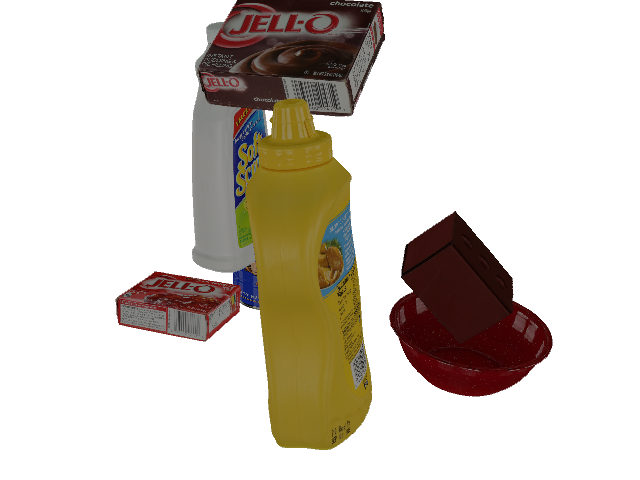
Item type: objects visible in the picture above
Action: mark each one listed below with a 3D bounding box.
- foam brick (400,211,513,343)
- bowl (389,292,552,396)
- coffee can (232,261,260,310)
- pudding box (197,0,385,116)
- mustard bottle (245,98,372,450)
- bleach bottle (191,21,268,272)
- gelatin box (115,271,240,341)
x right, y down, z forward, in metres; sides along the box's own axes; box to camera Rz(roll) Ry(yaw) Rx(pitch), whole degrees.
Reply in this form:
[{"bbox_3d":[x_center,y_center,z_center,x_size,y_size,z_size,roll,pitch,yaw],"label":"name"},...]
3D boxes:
[{"bbox_3d":[0.107,0.029,0.826,0.051,0.078,0.053,-35,18,24],"label":"foam brick"},{"bbox_3d":[0.146,0.108,1.066,0.162,0.055,0.162,5,26,-2],"label":"bowl"},{"bbox_3d":[-0.063,0.004,1.367,0.103,0.140,0.103,1,26,-1],"label":"coffee can"},{"bbox_3d":[-0.019,-0.134,0.761,0.114,0.090,0.039,9,-39,17],"label":"pudding box"},{"bbox_3d":[-0.007,0.015,0.607,0.058,0.191,0.096,1,20,17],"label":"mustard bottle"},{"bbox_3d":[-0.097,-0.099,1.115,0.068,0.251,0.102,14,31,32],"label":"bleach bottle"},{"bbox_3d":[-0.126,0.056,0.949,0.089,0.030,0.073,9,20,18],"label":"gelatin box"}]
